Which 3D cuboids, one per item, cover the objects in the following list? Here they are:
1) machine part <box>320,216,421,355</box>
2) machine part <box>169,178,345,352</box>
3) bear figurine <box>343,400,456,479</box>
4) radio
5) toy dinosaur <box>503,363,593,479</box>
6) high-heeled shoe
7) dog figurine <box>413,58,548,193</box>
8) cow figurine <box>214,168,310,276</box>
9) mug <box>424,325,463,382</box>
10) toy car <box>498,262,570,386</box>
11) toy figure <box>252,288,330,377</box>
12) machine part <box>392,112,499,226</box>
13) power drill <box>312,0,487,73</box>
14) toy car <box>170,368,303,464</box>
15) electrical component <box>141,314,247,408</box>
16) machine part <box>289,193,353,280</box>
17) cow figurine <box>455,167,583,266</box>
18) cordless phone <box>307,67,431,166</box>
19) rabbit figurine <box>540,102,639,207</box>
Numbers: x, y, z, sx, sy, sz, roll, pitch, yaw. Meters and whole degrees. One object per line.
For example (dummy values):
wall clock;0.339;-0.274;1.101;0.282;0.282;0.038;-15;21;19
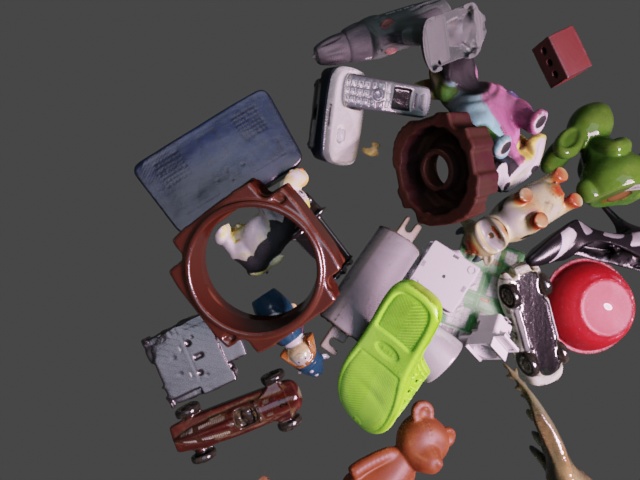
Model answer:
machine part;0.077;0.067;0.829;0.079;0.079;0.243;36;84;-3
machine part;-0.084;0.034;0.734;0.201;0.087;0.201;-35;96;8
bear figurine;0.129;0.348;0.796;0.196;0.132;0.120;-37;115;-3
radio;-0.148;-0.113;0.817;0.230;0.073;0.131;-34;92;-6
toy dinosaur;0.381;0.401;0.777;0.105;0.199;0.470;-23;99;-16
high-heeled shoe;0.444;0.031;0.858;0.249;0.086;0.145;-26;74;-23
dog figurine;0.246;-0.197;0.858;0.108;0.191;0.219;-36;57;-5
cow figurine;-0.066;-0.026;0.798;0.167;0.068;0.098;-42;82;11
mug;0.146;0.162;0.837;0.107;0.081;0.109;45;108;7
toy car;0.338;0.133;0.858;0.073;0.056;0.201;-18;95;-14
toy figure;-0.046;0.148;0.821;0.064;0.058;0.154;-34;91;36
machine part;0.186;-0.106;0.806;0.056;0.179;0.179;-13;88;-33
power drill;0.126;-0.299;0.804;0.232;0.207;0.085;-24;114;-16
toy car;-0.123;0.265;0.807;0.202;0.053;0.089;-18;92;-9
electrical component;-0.181;0.169;0.803;0.134;0.058;0.115;-26;92;-7
machine part;-0.002;-0.003;0.843;0.084;0.039;0.139;-38;89;-10
cow figurine;0.300;-0.032;0.841;0.195;0.127;0.085;-28;81;-29
cordless phone;0.078;-0.185;0.838;0.184;0.089;0.146;4;100;-13
rabbit figurine;0.449;-0.142;0.884;0.159;0.121;0.170;-12;70;-1
